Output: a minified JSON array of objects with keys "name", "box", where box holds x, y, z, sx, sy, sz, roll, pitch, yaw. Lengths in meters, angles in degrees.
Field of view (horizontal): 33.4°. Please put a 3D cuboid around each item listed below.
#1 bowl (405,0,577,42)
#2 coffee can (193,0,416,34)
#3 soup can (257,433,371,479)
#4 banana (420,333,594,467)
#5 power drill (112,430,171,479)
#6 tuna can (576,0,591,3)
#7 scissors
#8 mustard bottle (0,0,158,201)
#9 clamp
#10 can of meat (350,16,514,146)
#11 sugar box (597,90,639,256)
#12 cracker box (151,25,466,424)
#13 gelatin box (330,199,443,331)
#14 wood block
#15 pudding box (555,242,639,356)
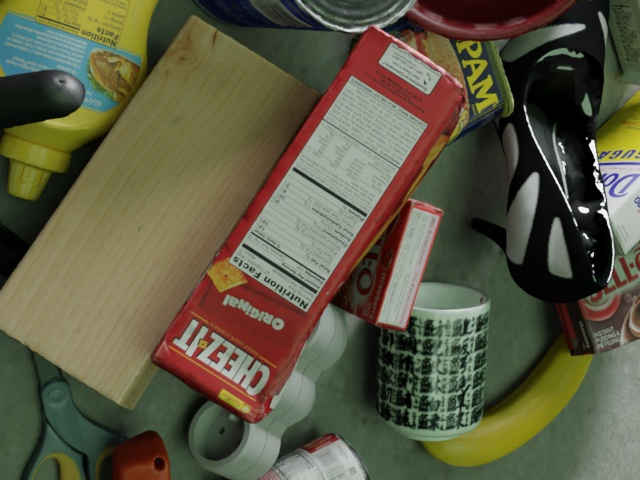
[{"name":"bowl","box":[0.104,-0.208,0.683,0.162,0.055,0.162,1,100,6]},{"name":"coffee can","box":[-0.013,-0.175,0.629,0.102,0.140,0.103,-7,105,-28]},{"name":"soup can","box":[-0.020,0.186,0.750,0.102,0.069,0.068,-23,112,-24]},{"name":"banana","box":[0.156,0.130,0.856,0.197,0.037,0.069,-25,112,-23]},{"name":"power drill","box":[-0.186,0.166,0.646,0.187,0.057,0.184,-5,105,-17]},{"name":"tuna can","box":[0.157,-0.197,0.754,0.086,0.086,0.034,14,93,-31]},{"name":"scissors","box":[-0.151,0.104,0.686,0.096,0.016,0.202,0,102,-27]},{"name":"mustard bottle","box":[-0.144,-0.116,0.615,0.096,0.058,0.191,16,93,-23]},{"name":"clamp","box":[-0.229,-0.056,0.550,0.209,0.165,0.036,19,47,-21]},{"name":"can of meat","box":[0.076,-0.115,0.744,0.083,0.058,0.102,-30,114,-18]},{"name":"sugar box","box":[0.254,-0.066,0.835,0.176,0.093,0.048,-40,117,-17]},{"name":"cracker box","box":[-0.004,0.001,0.626,0.072,0.164,0.213,32,83,3]},{"name":"gelatin box","box":[0.041,0.011,0.742,0.030,0.073,0.089,15,94,-32]},{"name":"wood block","box":[-0.094,-0.013,0.626,0.091,0.090,0.206,32,78,1]},{"name":"pudding box","box":[0.242,0.036,0.868,0.113,0.039,0.090,-16,87,-28]}]
